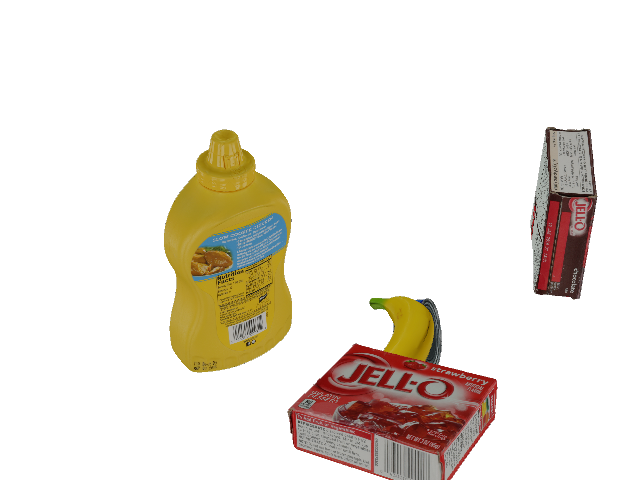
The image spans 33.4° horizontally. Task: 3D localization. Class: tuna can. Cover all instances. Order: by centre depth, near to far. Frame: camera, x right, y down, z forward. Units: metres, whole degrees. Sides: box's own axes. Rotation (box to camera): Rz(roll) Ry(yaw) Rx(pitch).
[{"bbox_3d":[0.115,0.112,1.259,0.034,0.086,0.086,-5,-2,23],"label":"tuna can"}]

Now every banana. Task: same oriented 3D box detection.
[{"bbox_3d":[0.071,0.099,0.991,0.070,0.037,0.197,-23,17,18],"label":"banana"}]

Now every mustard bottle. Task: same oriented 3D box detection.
[{"bbox_3d":[-0.067,0.005,0.781,0.096,0.192,0.058,-20,43,-26],"label":"mustard bottle"}]

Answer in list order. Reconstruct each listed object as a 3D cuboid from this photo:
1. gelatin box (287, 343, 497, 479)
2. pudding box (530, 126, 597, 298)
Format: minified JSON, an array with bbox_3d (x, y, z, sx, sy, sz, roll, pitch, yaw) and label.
[{"bbox_3d":[0.039,0.091,0.567,0.089,0.030,0.073,12,30,28],"label":"gelatin box"},{"bbox_3d":[0.185,-0.023,0.816,0.039,0.090,0.113,6,32,5],"label":"pudding box"}]
